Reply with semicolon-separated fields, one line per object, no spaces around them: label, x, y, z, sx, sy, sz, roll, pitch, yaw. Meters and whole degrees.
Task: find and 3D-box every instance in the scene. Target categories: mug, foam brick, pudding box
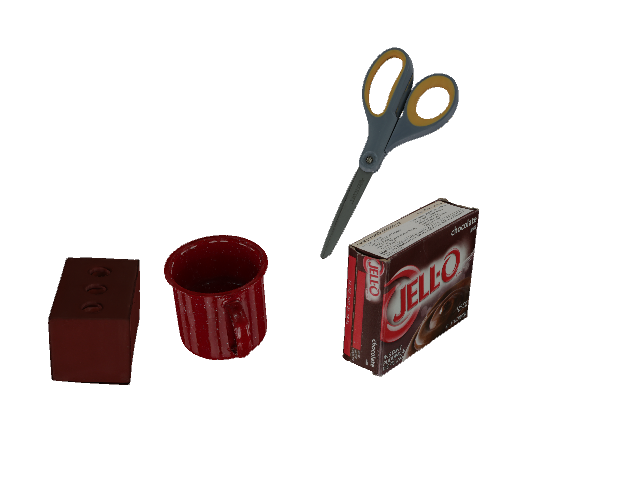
mug;-0.086;0.060;0.963;0.093;0.081;0.117;-17;37;-19
foam brick;-0.151;0.053;0.718;0.053;0.051;0.078;2;29;-6
pudding box;0.063;0.030;0.744;0.039;0.090;0.113;22;33;32

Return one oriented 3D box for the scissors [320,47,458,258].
scissors;0.064;-0.074;0.945;0.096;0.202;0.016;8;-12;14
